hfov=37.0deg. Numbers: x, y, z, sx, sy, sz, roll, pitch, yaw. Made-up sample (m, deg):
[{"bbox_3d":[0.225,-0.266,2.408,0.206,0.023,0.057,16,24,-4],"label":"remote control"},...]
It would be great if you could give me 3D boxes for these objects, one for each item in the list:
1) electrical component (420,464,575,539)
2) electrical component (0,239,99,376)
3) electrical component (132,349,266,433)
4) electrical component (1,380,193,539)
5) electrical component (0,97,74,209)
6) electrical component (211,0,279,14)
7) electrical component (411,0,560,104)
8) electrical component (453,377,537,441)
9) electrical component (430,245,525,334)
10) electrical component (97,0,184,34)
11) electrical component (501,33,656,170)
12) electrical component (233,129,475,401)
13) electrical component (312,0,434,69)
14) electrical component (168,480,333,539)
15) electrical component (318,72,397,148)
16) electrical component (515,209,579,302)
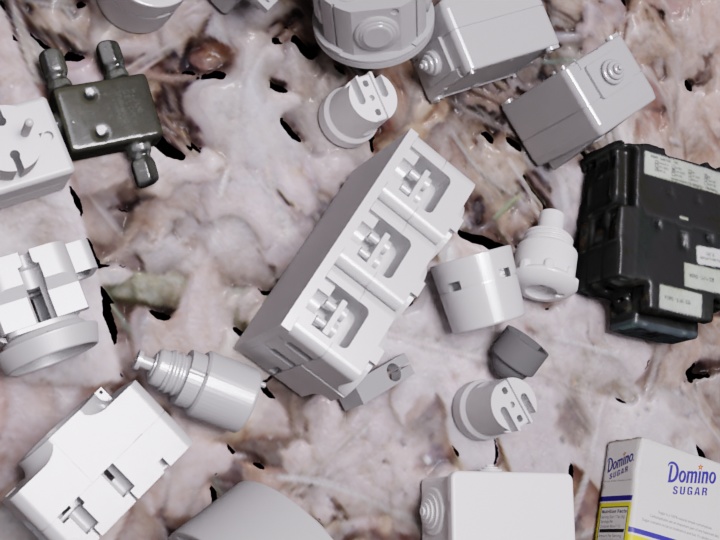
[{"bbox_3d":[0.086,0.173,0.679,0.100,0.048,0.099,6,76,-23],"label":"electrical component"},{"bbox_3d":[-0.178,0.023,0.590,0.078,0.058,0.057,-20,84,-27],"label":"electrical component"},{"bbox_3d":[-0.094,0.066,0.627,0.078,0.040,0.040,24,69,-18],"label":"electrical component"},{"bbox_3d":[-0.147,0.106,0.588,0.055,0.050,0.089,48,64,-8],"label":"electrical component"},{"bbox_3d":[-0.196,-0.067,0.592,0.066,0.077,0.047,-22,87,-27],"label":"electrical component"},{"bbox_3d":[-0.058,-0.227,0.700,0.079,0.063,0.121,43,64,-10],"label":"electrical component"},{"bbox_3d":[0.077,-0.161,0.746,0.096,0.062,0.061,-21,87,-27],"label":"electrical component"},{"bbox_3d":[0.088,0.090,0.701,0.040,0.046,0.040,6,76,-23],"label":"electrical component"},{"bbox_3d":[0.079,0.013,0.712,0.055,0.055,0.047,-15,88,-27],"label":"electrical component"},{"bbox_3d":[-0.134,-0.178,0.663,0.055,0.047,0.055,6,76,-23],"label":"electrical component"},{"bbox_3d":[0.158,-0.117,0.753,0.062,0.096,0.061,-34,94,-27],"label":"electrical component"},{"bbox_3d":[0.000,0.000,0.658,0.062,0.089,0.150,38,66,-12],"label":"electrical component"},{"bbox_3d":[0.008,-0.173,0.693,0.080,0.051,0.080,-2,58,3],"label":"electrical component"},{"bbox_3d":[-0.046,0.165,0.591,0.060,0.108,0.108,-41,96,-32],"label":"electrical component"},{"bbox_3d":[-0.001,-0.106,0.707,0.040,0.046,0.040,6,76,-23],"label":"electrical component"},{"bbox_3d":[0.130,-0.012,0.746,0.048,0.048,0.062,22,63,-19],"label":"electrical component"}]
